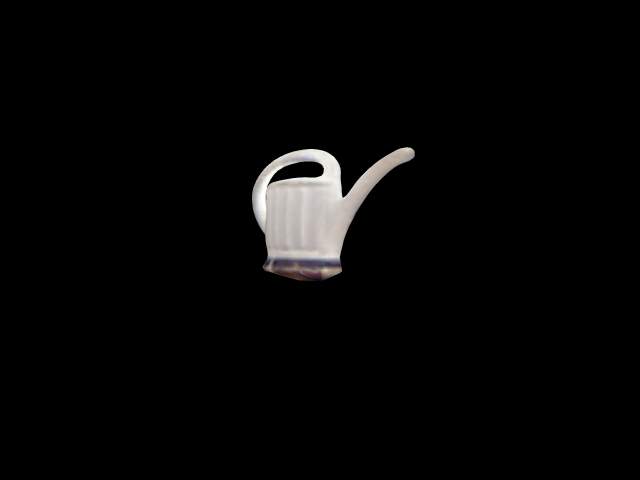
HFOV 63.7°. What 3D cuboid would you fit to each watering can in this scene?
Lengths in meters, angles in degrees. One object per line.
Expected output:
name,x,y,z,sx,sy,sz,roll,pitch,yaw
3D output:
watering can,0.003,-0.043,0.850,0.347,0.225,0.104,0,-1,43
